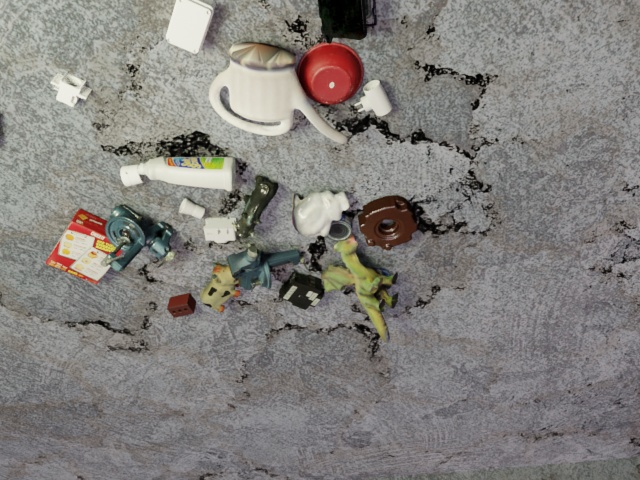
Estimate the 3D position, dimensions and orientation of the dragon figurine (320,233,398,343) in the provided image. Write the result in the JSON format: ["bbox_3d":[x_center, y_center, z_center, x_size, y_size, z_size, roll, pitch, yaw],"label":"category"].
[{"bbox_3d":[0.117,0.157,1.654,0.244,0.124,0.401,17,128,27],"label":"dragon figurine"}]

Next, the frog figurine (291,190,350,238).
[{"bbox_3d":[0.004,-0.073,1.449,0.159,0.125,0.135,-4,113,18],"label":"frog figurine"}]

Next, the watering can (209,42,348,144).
[{"bbox_3d":[-0.094,-0.338,1.200,0.348,0.106,0.219,12,132,6],"label":"watering can"}]
